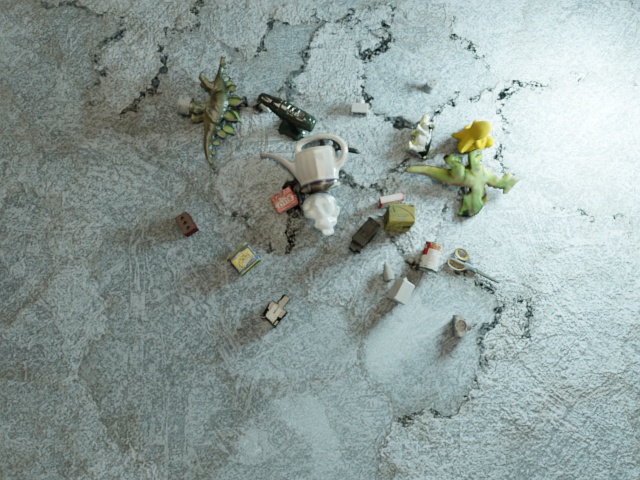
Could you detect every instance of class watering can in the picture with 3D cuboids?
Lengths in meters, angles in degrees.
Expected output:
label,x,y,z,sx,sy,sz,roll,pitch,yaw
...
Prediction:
label,x,y,z,sx,sy,sz,roll,pitch,yaw
watering can,-0.055,-0.280,1.969,0.346,0.103,0.226,-12,-98,15

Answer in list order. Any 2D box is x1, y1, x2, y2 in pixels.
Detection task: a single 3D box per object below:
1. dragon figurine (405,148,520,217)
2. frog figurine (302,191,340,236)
label,x,y,z,sx,sy,sz,roll,pitch,yaw
dragon figurine,0.541,-0.206,1.941,0.410,0.122,0.244,-13,-95,-1
frog figurine,0.006,-0.096,1.914,0.137,0.120,0.162,1,-115,-18
